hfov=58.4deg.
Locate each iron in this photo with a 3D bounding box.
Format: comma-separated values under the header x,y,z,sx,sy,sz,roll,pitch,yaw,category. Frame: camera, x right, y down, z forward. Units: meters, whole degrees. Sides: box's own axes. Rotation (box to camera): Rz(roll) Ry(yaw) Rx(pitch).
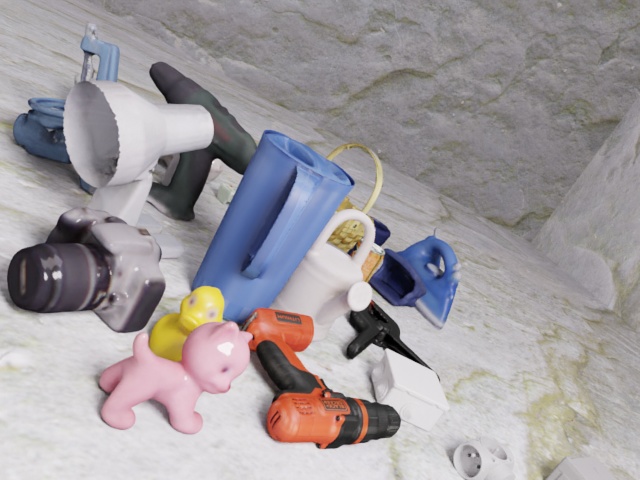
x,y,z,sx,sy,sz,roll,pitch,yaw,category
0.257,0.075,1.262,0.119,0.141,0.258,25,18,-20,iron

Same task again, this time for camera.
x,y,z,sx,sy,sz,roll,pitch,yaw,category
-0.248,0.021,0.597,0.142,0.100,0.137,40,19,27,camera

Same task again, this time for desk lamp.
x,y,z,sx,sy,sz,roll,pitch,yaw,category
-0.236,-0.088,0.733,0.117,0.213,0.204,39,18,25,desk lamp

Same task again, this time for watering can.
x,y,z,sx,sy,sz,roll,pitch,yaw,category
0.017,0.047,0.825,0.172,0.194,0.101,42,19,31,watering can

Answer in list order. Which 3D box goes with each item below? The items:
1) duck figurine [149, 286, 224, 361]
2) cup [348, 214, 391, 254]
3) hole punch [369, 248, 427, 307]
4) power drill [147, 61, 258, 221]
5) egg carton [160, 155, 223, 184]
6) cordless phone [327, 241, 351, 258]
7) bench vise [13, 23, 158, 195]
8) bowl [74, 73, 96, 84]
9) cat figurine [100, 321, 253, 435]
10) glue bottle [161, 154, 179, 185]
x,y,z,sx,sy,sz,roll,pitch,yaw,category
-0.134,0.089,0.629,0.077,0.086,0.105,32,16,2,duck figurine
0.104,-0.001,1.291,0.091,0.095,0.118,40,18,26,cup
0.166,0.076,1.185,0.108,0.091,0.101,43,20,34,hole punch
-0.221,-0.149,0.944,0.229,0.208,0.076,32,16,3,power drill
-0.274,-0.177,1.172,0.150,0.069,0.107,36,17,16,egg carton
0.009,0.003,0.951,0.148,0.185,0.094,27,17,-14,cordless phone
-0.327,-0.192,0.860,0.208,0.219,0.121,26,17,-18,bench vise
-0.419,-0.263,1.154,0.168,0.074,0.167,29,17,-9,bowl
-0.121,0.113,0.527,0.128,0.117,0.067,18,21,-38,cat figurine
-0.233,-0.174,1.056,0.037,0.173,0.078,31,16,-2,glue bottle
